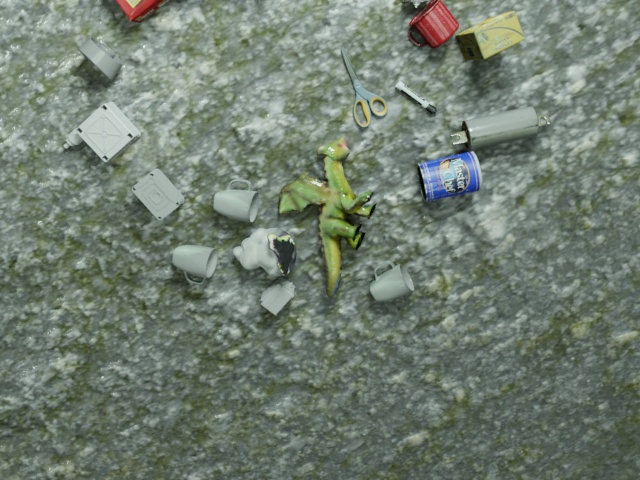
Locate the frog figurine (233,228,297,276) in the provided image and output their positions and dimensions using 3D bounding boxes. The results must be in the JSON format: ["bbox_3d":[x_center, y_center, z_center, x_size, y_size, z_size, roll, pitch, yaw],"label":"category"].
[{"bbox_3d":[-0.146,0.036,1.378,0.158,0.125,0.135,-10,122,42],"label":"frog figurine"}]

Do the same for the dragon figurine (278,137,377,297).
[{"bbox_3d":[0.004,-0.068,1.347,0.243,0.123,0.406,25,105,11],"label":"dragon figurine"}]
